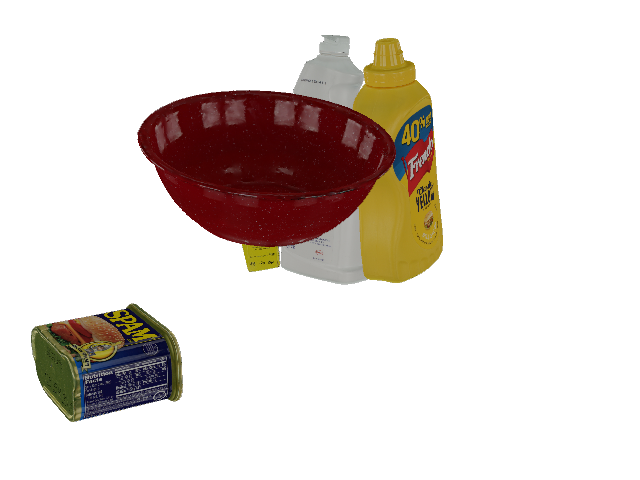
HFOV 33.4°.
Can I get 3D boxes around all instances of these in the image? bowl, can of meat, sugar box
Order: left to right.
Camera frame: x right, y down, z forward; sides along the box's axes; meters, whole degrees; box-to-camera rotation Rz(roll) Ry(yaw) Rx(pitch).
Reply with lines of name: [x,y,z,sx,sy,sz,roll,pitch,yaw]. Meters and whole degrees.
can of meat: [-0.165,0.092,0.814,0.083,0.057,0.102,-10,20,-30]
sugar box: [-0.081,-0.060,1.311,0.048,0.176,0.093,-9,25,-7]
bowl: [-0.035,-0.041,0.679,0.162,0.055,0.162,4,29,-2]

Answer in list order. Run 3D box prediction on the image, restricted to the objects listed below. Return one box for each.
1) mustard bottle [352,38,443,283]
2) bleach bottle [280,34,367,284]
mustard bottle: [0.062,-0.069,0.871,0.058,0.191,0.096,8,26,31]
bleach bottle: [0.013,-0.087,1.120,0.103,0.251,0.067,13,16,34]
